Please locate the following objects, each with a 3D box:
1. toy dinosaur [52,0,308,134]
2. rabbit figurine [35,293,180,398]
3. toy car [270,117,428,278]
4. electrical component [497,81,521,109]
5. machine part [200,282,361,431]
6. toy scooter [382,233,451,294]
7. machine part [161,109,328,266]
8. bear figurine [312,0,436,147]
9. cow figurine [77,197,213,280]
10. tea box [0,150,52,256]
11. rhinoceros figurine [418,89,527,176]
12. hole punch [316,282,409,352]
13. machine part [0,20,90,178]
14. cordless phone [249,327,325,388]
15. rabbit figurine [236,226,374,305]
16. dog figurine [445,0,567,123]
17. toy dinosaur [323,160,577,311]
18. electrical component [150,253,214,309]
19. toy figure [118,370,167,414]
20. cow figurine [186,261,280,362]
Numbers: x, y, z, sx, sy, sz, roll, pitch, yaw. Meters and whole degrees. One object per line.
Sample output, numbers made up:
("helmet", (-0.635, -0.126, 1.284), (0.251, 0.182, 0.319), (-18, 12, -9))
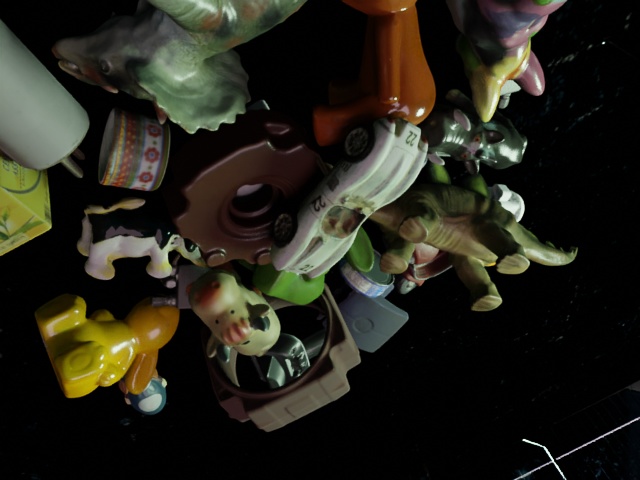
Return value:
("toy dinosaur", (-0.046, -0.235, 0.414), (0.405, 0.131, 0.192), (-39, 153, 9))
("rabbit figurine", (-0.265, 0.140, 0.718), (0.173, 0.122, 0.162), (-28, 140, -30))
("toy car", (0.026, -0.038, 0.538), (0.073, 0.056, 0.201), (16, 126, -44))
("electrical component", (0.226, -0.203, 0.678), (0.063, 0.021, 0.093), (-18, 143, -11))
("machine part", (-0.060, 0.149, 0.773), (0.201, 0.202, 0.087), (-27, 139, 0))
("toy scooter", (0.172, 0.011, 0.854), (0.135, 0.075, 0.183), (-24, 145, -3))
("machine part", (-0.071, -0.047, 0.561), (0.179, 0.056, 0.179), (-16, 140, -14))
("bear figurine", (0.046, -0.201, 0.508), (0.132, 0.120, 0.195), (-4, 126, 19))
("cow figurine", (-0.188, -0.010, 0.627), (0.167, 0.068, 0.098), (-1, 129, -32))
("tea box", (-0.343, -0.021, 0.494), (0.170, 0.098, 0.068), (-30, 143, 1))
("rhinoceros figurine", (0.186, -0.126, 0.672), (0.190, 0.112, 0.073), (3, 136, -43))
("hole punch", (0.074, 0.125, 0.921), (0.115, 0.092, 0.142), (15, 130, -36))
("machine part", (-0.267, -0.135, 0.422), (0.079, 0.079, 0.243), (-29, 142, 3))
("cordless phone", (-0.031, 0.184, 0.949), (0.184, 0.089, 0.146), (-29, 143, -15))
("rabbit figurine", (-0.001, -0.002, 0.697), (0.159, 0.121, 0.170), (28, 99, -29))
("dog figurine", (0.191, -0.217, 0.524), (0.108, 0.192, 0.219), (-30, 127, -6))
("toy dinosaur", (0.202, -0.016, 0.719), (0.471, 0.199, 0.105), (22, 130, -24))
("electrical component", (-0.167, 0.055, 0.713), (0.102, 0.045, 0.078), (7, 93, -30))
("toy figure", (-0.283, 0.224, 0.851), (0.064, 0.058, 0.154), (-52, 155, -34))
("cow figurine", (-0.102, 0.093, 0.650), (0.085, 0.127, 0.194), (-38, 153, -6))
